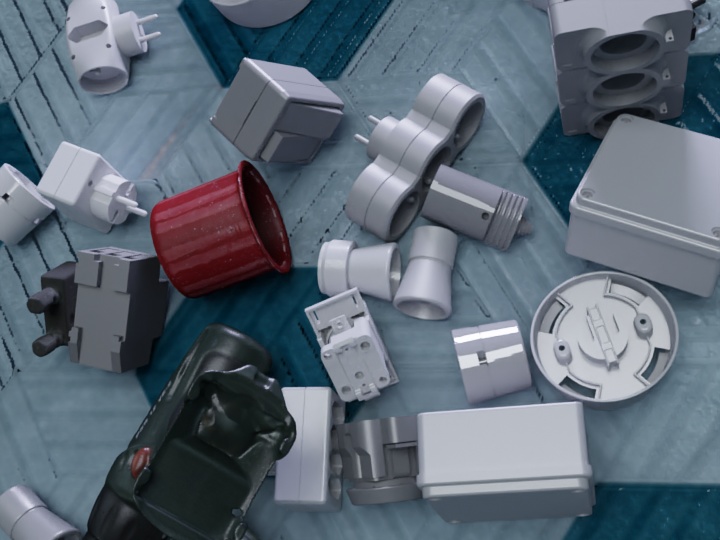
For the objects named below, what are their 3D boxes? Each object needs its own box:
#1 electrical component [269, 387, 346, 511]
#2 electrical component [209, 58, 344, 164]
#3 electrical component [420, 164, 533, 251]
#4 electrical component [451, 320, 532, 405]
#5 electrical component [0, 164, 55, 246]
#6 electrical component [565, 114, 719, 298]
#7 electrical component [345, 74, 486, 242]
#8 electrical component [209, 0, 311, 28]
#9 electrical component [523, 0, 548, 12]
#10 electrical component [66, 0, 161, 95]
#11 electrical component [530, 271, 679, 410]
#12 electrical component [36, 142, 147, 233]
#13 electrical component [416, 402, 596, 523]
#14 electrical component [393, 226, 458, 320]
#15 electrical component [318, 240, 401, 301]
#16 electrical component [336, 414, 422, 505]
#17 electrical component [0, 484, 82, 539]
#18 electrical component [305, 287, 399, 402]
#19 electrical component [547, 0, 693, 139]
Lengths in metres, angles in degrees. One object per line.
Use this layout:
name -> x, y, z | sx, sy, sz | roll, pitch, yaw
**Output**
electrical component -> -0.054, 0.131, 0.784 | 0.076, 0.047, 0.083 | -2, 70, 13
electrical component -> -0.058, -0.122, 0.854 | 0.061, 0.096, 0.061 | 43, 114, 23
electrical component -> 0.091, -0.045, 0.812 | 0.081, 0.043, 0.043 | 22, 77, 6
electrical component -> 0.094, 0.065, 0.769 | 0.047, 0.055, 0.055 | -13, 68, 4
electrical component -> -0.294, -0.054, 0.903 | 0.047, 0.055, 0.055 | -46, 67, -1
electrical component -> 0.214, -0.048, 0.759 | 0.109, 0.056, 0.108 | 19, 50, 19
electrical component -> 0.030, -0.096, 0.842 | 0.074, 0.052, 0.138 | 32, 81, 21
electrical component -> -0.090, -0.262, 0.936 | 0.099, 0.064, 0.099 | -6, 76, 25
electrical component -> 0.148, -0.248, 0.866 | 0.050, 0.055, 0.089 | -44, 67, -4
electrical component -> -0.213, -0.203, 0.942 | 0.079, 0.043, 0.077 | -16, 68, 7
electrical component -> 0.170, 0.050, 0.750 | 0.099, 0.064, 0.099 | -4, 70, 12
electrical component -> -0.209, -0.061, 0.879 | 0.077, 0.065, 0.047 | 21, 77, 19
electrical component -> 0.099, 0.130, 0.715 | 0.109, 0.108, 0.056 | -6, 67, 11
electrical component -> 0.052, 0.000, 0.809 | 0.044, 0.044, 0.065 | 6, 68, 15
electrical component -> 0.000, 0.000, 0.819 | 0.055, 0.045, 0.045 | 3, 72, 15
electrical component -> 0.017, 0.134, 0.755 | 0.058, 0.078, 0.057 | -1, 80, -28
electrical component -> -0.247, 0.193, 0.812 | 0.065, 0.044, 0.044 | 36, 82, 27
electrical component -> -0.004, 0.060, 0.781 | 0.042, 0.063, 0.081 | -24, 108, 4
electrical component -> 0.185, -0.156, 0.773 | 0.089, 0.150, 0.061 | -9, 69, 10
